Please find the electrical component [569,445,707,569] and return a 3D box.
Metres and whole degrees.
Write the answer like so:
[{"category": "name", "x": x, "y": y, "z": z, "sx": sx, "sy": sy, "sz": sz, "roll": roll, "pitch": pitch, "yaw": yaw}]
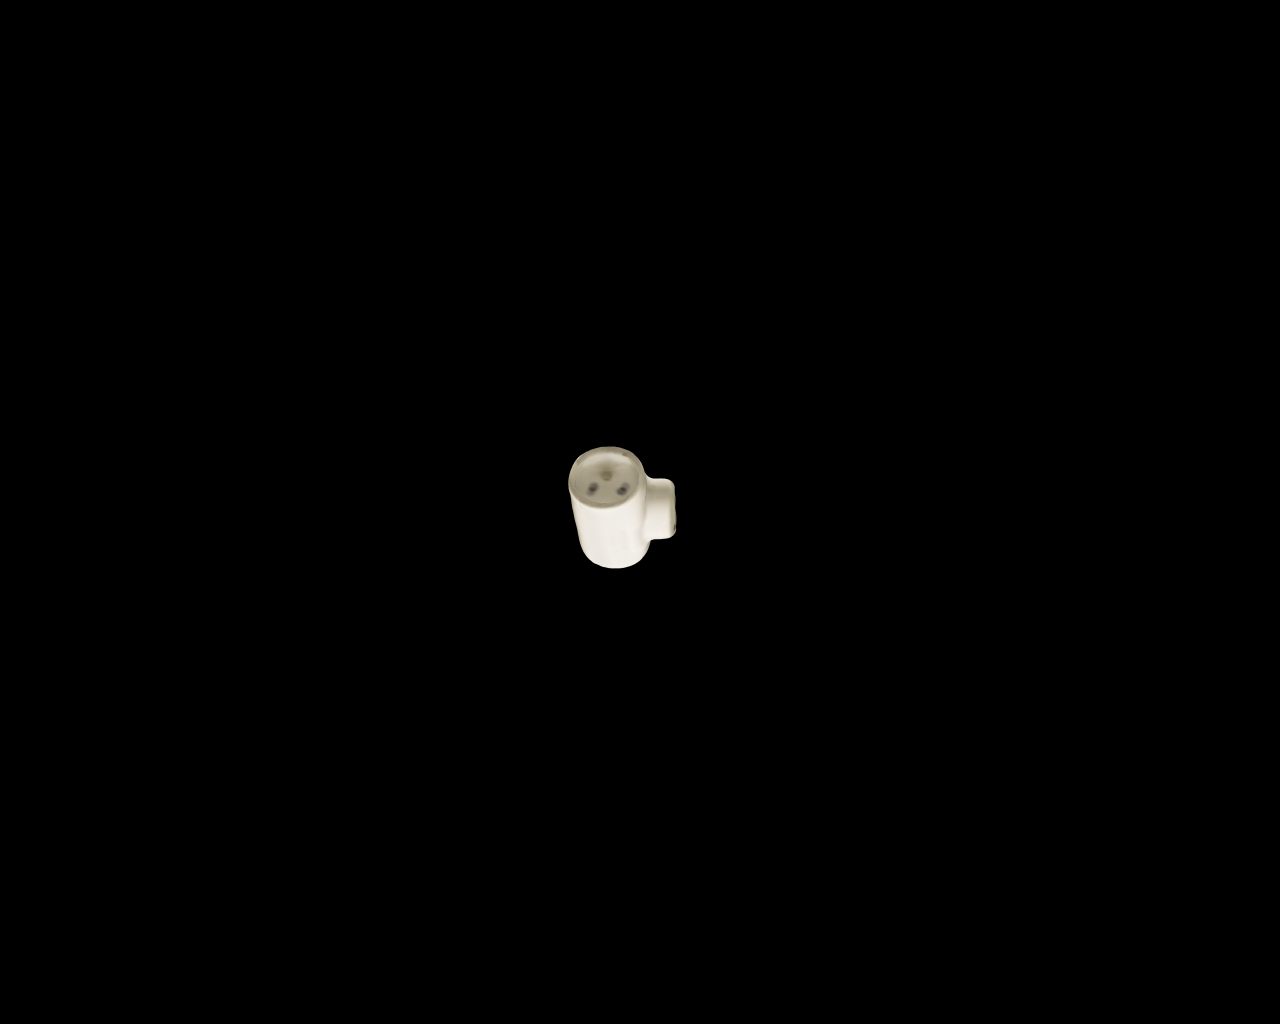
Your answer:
[{"category": "electrical component", "x": 0.001, "y": -0.003, "z": 0.650, "sx": 0.079, "sy": 0.043, "sz": 0.077, "roll": -2, "pitch": -31, "yaw": 3}]
